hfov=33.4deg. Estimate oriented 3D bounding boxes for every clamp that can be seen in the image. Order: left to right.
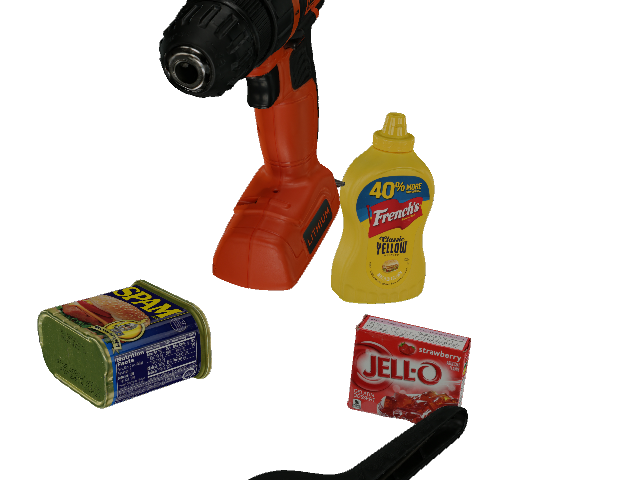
[{"bbox_3d":[0.012,0.165,0.648,0.210,0.036,0.164,-6,29,4],"label":"clamp"}]

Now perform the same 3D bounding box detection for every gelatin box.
[{"bbox_3d":[0.069,0.105,0.839,0.089,0.073,0.030,12,23,15],"label":"gelatin box"}]

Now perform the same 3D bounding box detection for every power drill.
[{"bbox_3d":[-0.030,-0.068,0.577,0.057,0.188,0.184,12,37,15],"label":"power drill"}]

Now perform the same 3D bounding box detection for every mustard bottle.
[{"bbox_3d":[0.066,-0.033,1.071,0.096,0.192,0.058,-2,21,-19],"label":"mustard bottle"}]

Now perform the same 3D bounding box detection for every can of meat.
[{"bbox_3d":[-0.141,0.072,0.760,0.083,0.057,0.102,-16,24,-38],"label":"can of meat"}]
